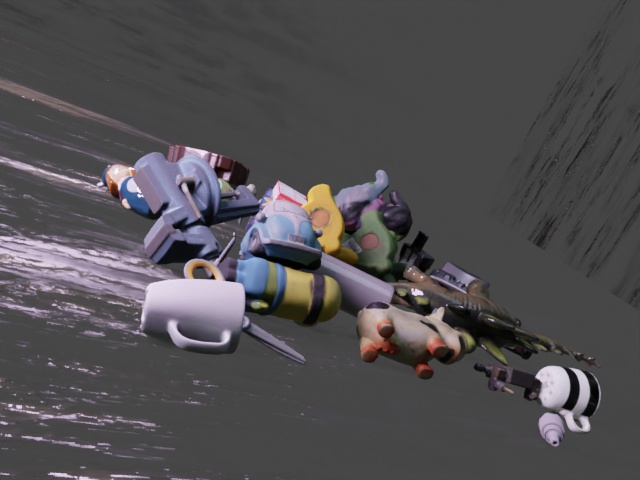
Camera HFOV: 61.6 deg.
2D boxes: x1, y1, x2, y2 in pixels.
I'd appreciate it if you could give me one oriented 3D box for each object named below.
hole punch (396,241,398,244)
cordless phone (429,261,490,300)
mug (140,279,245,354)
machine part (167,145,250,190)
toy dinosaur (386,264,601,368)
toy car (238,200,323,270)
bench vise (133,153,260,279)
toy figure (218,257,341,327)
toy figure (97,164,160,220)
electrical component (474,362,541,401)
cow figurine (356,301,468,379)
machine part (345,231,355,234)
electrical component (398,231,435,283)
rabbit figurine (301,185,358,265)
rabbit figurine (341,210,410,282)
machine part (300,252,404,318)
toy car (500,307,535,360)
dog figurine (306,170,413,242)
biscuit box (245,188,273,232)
[{"bbox_3d":[0.138,-0.010,1.343,0.142,0.092,0.116,27,19,-8],"label":"hole punch"},{"bbox_3d":[0.285,0.131,1.161,0.147,0.088,0.184,30,27,16],"label":"cordless phone"},{"bbox_3d":[-0.144,0.090,0.598,0.107,0.080,0.110,10,28,-16],"label":"mug"},{"bbox_3d":[-0.241,-0.151,1.152,0.179,0.056,0.179,14,-4,1],"label":"machine part"},{"bbox_3d":[0.297,0.153,1.004,0.471,0.105,0.199,14,16,-14],"label":"toy dinosaur"},{"bbox_3d":[-0.059,-0.006,0.814,0.109,0.103,0.162,16,-16,-20],"label":"toy car"},{"bbox_3d":[-0.174,-0.047,0.847,0.224,0.128,0.240,46,32,20],"label":"bench vise"},{"bbox_3d":[-0.055,0.073,0.755,0.180,0.082,0.089,21,-15,-26],"label":"toy figure"},{"bbox_3d":[-0.322,-0.089,0.917,0.155,0.057,0.064,34,24,25],"label":"toy figure"},{"bbox_3d":[0.318,0.236,0.899,0.102,0.045,0.078,21,-13,-27],"label":"electrical component"},{"bbox_3d":[0.145,0.149,0.840,0.195,0.085,0.127,19,23,-19],"label":"cow figurine"},{"bbox_3d":[0.033,-0.029,1.276,0.139,0.084,0.039,21,37,14],"label":"machine part"},{"bbox_3d":[0.226,0.037,1.260,0.047,0.119,0.075,12,18,-41],"label":"electrical component"},{"bbox_3d":[-0.002,-0.003,1.015,0.162,0.122,0.173,47,-21,7],"label":"rabbit figurine"},{"bbox_3d":[0.127,0.036,1.110,0.159,0.121,0.170,44,-1,25],"label":"rabbit figurine"},{"bbox_3d":[0.035,0.076,0.905,0.243,0.079,0.079,27,15,0],"label":"machine part"},{"bbox_3d":[0.404,0.192,1.164,0.089,0.053,0.202,30,14,2],"label":"toy car"},{"bbox_3d":[0.069,-0.046,1.182,0.191,0.219,0.108,59,-16,14],"label":"dog figurine"},{"bbox_3d":[-0.108,-0.058,1.150,0.059,0.062,0.203,26,15,-6],"label":"biscuit box"}]
